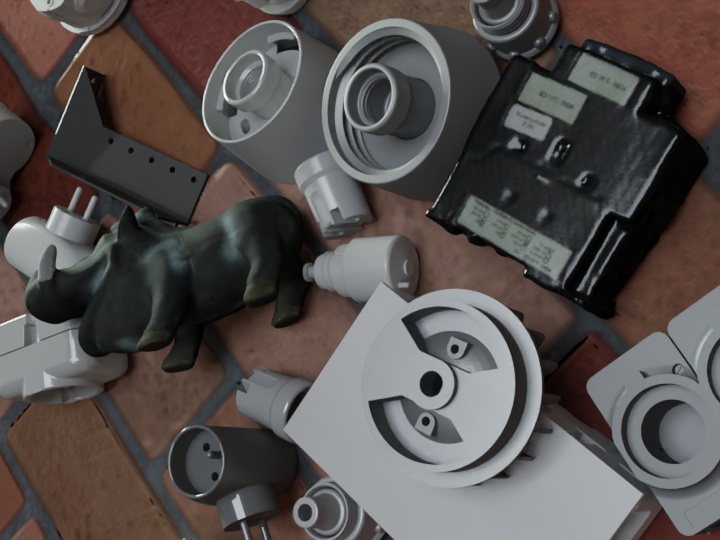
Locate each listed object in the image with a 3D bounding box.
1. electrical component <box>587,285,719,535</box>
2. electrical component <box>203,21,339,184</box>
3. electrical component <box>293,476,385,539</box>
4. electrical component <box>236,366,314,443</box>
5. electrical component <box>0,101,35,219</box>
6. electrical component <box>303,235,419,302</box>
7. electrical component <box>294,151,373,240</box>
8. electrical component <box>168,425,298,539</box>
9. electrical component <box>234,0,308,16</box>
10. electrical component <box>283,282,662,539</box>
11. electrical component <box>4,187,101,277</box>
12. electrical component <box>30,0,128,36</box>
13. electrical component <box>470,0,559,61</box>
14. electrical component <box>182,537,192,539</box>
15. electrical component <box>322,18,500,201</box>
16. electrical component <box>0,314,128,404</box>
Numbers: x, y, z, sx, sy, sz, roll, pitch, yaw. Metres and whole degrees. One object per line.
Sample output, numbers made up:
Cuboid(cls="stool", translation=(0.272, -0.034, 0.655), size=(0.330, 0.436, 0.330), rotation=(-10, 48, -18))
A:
Cuboid(cls="electrical component", translation=(0.198, 0.051, 0.520), size=(0.150, 0.062, 0.089), rotation=(-40, 63, 19))
Cuboid(cls="electrical component", translation=(-0.056, -0.114, 0.723), size=(0.099, 0.064, 0.099), rotation=(-19, 59, 34))
Cuboid(cls="electrical component", translation=(-0.015, 0.142, 0.634), size=(0.048, 0.062, 0.048), rotation=(-7, 76, 31))
Cuboid(cls="electrical component", translation=(-0.050, 0.084, 0.682), size=(0.046, 0.040, 0.040), rotation=(17, 90, 38))
Cuboid(cls="electrical component", translation=(-0.304, -0.061, 0.859), size=(0.074, 0.052, 0.138), rotation=(38, 102, 31))
Cuboid(cls="electrical component", translation=(0.000, 0.000, 0.666), size=(0.078, 0.040, 0.040), rotation=(-3, 79, 31))
Cuboid(cls="electrical component", translation=(-0.016, -0.048, 0.686), size=(0.040, 0.040, 0.046), rotation=(-30, 71, 24))
Cuboid(cls="electrical component", translation=(-0.072, 0.135, 0.662), size=(0.043, 0.077, 0.079), rotation=(-30, 66, 23))
Cuboid(cls="electrical component", translation=(-0.064, -0.204, 0.736), size=(0.048, 0.055, 0.066), rotation=(-16, 72, 28))
Cuboid(cls="electrical component", translation=(0.061, 0.105, 0.595), size=(0.186, 0.060, 0.105), rotation=(39, 102, 31))
Cuboid(cls="electrical component", translation=(-0.219, -0.023, 0.804), size=(0.077, 0.043, 0.079), rotation=(28, 95, 33))
Cuboid(cls="electrical component", translation=(-0.221, -0.228, 0.841), size=(0.080, 0.051, 0.080), rotation=(-7, 77, 31))
Cuboid(cls="electrical component", translation=(0.085, -0.153, 0.630), size=(0.048, 0.062, 0.048), rotation=(-7, 77, 31))
Cuboid(cls="electrical component", translation=(-0.090, 0.237, 0.661), size=(0.078, 0.063, 0.121), rotation=(-50, 60, 14))
Cuboid(cls="electrical component", translation=(0.025, -0.098, 0.646), size=(0.108, 0.060, 0.108), rotation=(-4, 84, 41))
Cuboid(cls="electrical component", translation=(-0.217, 0.062, 0.780), size=(0.095, 0.054, 0.059), rotation=(-20, 71, 27))
